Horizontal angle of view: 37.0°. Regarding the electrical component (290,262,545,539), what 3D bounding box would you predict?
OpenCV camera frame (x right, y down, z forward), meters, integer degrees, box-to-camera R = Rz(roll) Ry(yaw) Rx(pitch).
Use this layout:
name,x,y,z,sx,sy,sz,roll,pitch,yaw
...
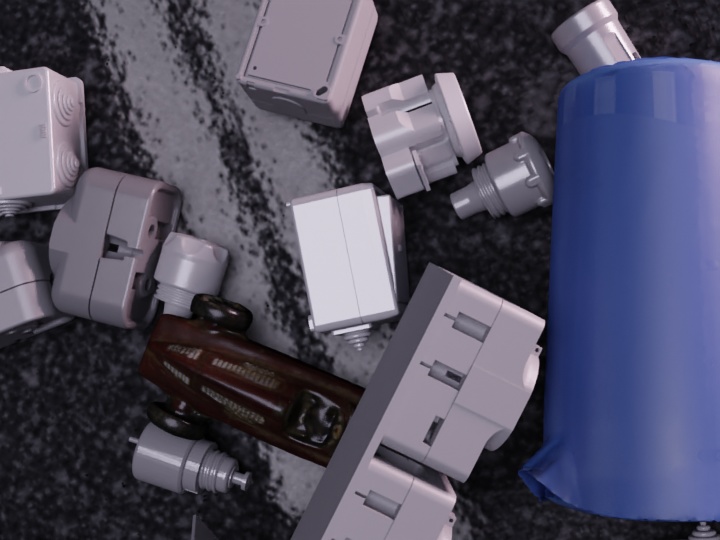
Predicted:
name,x,y,z,sx,sy,sz,roll,pitch,yaw
electrical component,0.028,0.095,0.573,0.060,0.105,0.186,26,92,-4

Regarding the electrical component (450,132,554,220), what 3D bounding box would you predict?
name,x,y,z,sx,sy,sz,roll,pitch,yaw
electrical component,0.086,-0.051,0.650,0.062,0.048,0.048,-25,82,16

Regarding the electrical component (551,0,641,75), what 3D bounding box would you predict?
name,x,y,z,sx,sy,sz,roll,pitch,yaw
electrical component,0.144,-0.133,0.645,0.040,0.040,0.046,-33,86,8

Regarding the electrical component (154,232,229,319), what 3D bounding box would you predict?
name,x,y,z,sx,sy,sz,roll,pitch,yaw
electrical component,-0.111,0.010,0.685,0.043,0.043,0.062,18,92,12

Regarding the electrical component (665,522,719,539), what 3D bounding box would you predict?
name,x,y,z,sx,sy,sz,roll,pitch,yaw
electrical component,0.196,0.187,0.603,0.062,0.061,0.096,-5,86,9

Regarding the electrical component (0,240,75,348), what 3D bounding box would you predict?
name,x,y,z,sx,sy,sz,roll,pitch,yaw
electrical component,-0.244,0.018,0.706,0.095,0.054,0.059,-21,83,9

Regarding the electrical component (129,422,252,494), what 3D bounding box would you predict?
name,x,y,z,sx,sy,sz,roll,pitch,yaw
electrical component,-0.107,0.122,0.678,0.078,0.040,0.040,16,90,12

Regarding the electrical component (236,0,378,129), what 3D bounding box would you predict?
name,x,y,z,sx,sy,sz,roll,pitch,yaw
electrical component,-0.029,-0.144,0.672,0.062,0.061,0.096,15,82,12

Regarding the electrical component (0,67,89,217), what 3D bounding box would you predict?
name,x,y,z,sx,sy,sz,roll,pitch,yaw
electrical component,-0.232,-0.084,0.712,0.100,0.048,0.099,-5,85,11

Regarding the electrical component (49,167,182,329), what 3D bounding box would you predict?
name,x,y,z,sx,sy,sz,roll,pitch,yaw
electrical component,-0.159,-0.015,0.690,0.059,0.054,0.095,13,89,12

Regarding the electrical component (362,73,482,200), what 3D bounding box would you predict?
name,x,y,z,sx,sy,sz,roll,pitch,yaw
electrical component,0.039,-0.085,0.650,0.057,0.058,0.078,-20,47,7

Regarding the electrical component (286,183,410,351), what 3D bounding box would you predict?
name,x,y,z,sx,sy,sz,roll,pitch,yaw
electrical component,0.000,0.000,0.654,0.061,0.062,0.096,-12,84,10
